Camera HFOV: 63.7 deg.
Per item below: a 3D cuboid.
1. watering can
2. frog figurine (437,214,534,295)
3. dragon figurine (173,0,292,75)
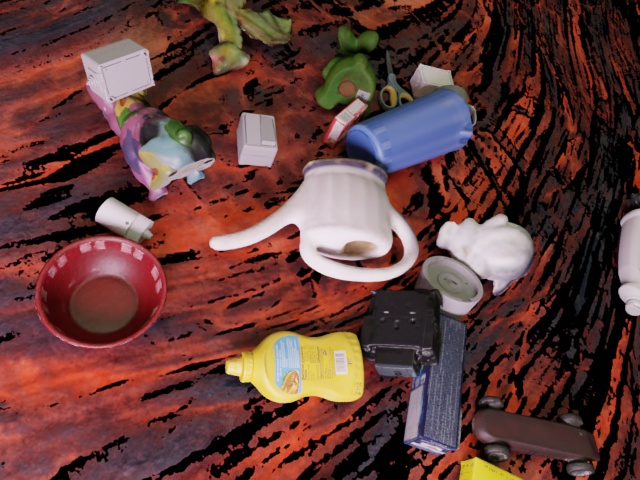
[{"bbox_3d":[0.003,-0.043,0.857,0.347,0.102,0.230,10,55,-14],"label":"watering can"},{"bbox_3d":[0.301,0.006,0.934,0.159,0.122,0.139,38,72,-9],"label":"frog figurine"},{"bbox_3d":[-0.166,-0.510,1.120,0.241,0.120,0.420,33,53,-20],"label":"dragon figurine"}]
